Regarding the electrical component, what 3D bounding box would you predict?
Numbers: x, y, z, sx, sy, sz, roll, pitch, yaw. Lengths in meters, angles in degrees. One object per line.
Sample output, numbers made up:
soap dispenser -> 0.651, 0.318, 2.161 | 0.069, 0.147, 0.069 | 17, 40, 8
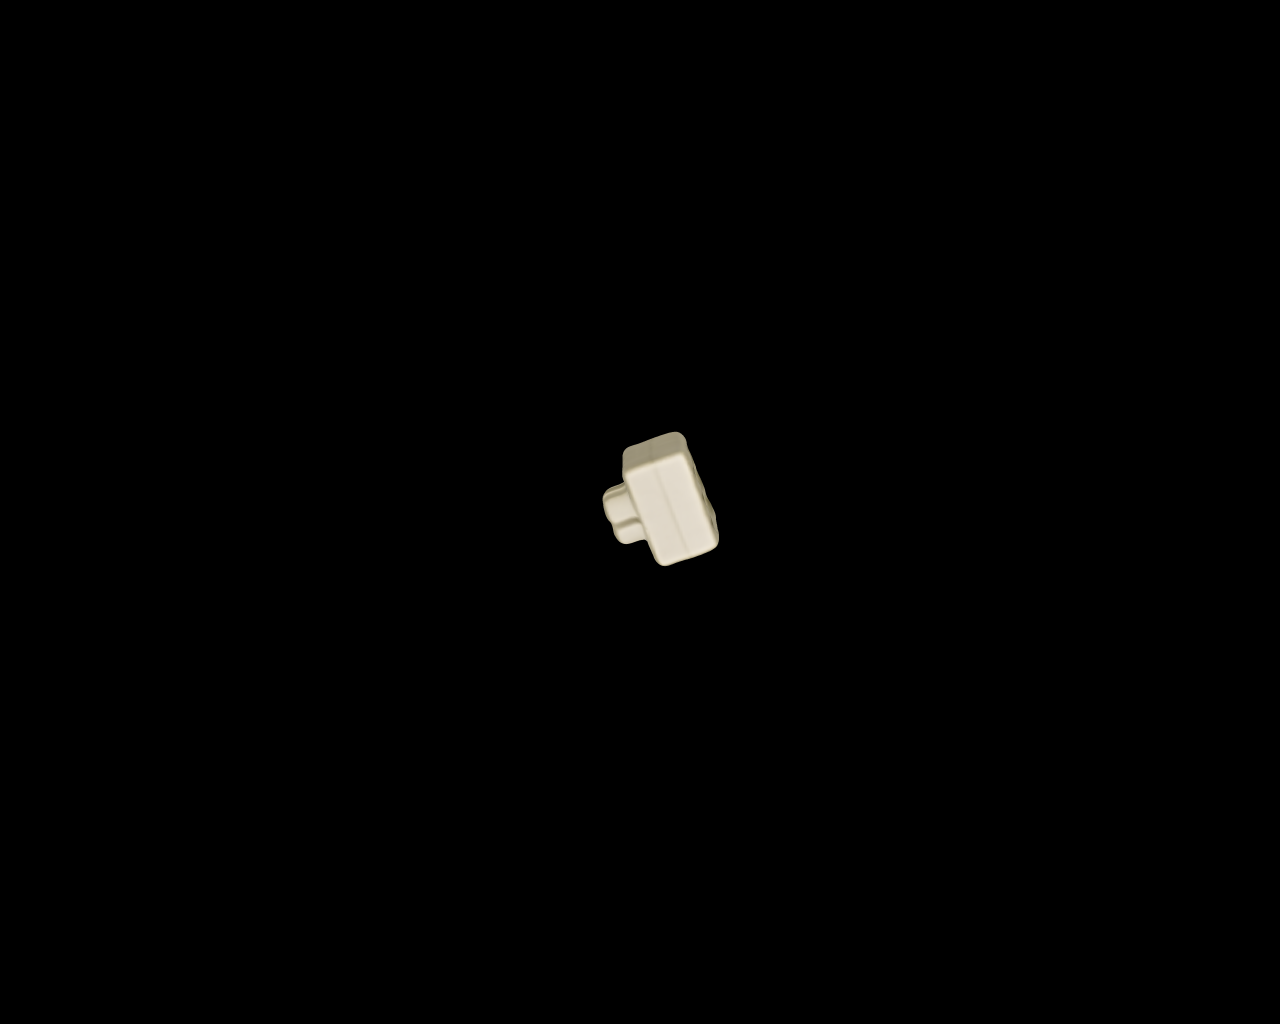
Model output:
electrical component -> 0.001, -0.003, 0.650 | 0.077, 0.065, 0.047 | -19, 20, 7
